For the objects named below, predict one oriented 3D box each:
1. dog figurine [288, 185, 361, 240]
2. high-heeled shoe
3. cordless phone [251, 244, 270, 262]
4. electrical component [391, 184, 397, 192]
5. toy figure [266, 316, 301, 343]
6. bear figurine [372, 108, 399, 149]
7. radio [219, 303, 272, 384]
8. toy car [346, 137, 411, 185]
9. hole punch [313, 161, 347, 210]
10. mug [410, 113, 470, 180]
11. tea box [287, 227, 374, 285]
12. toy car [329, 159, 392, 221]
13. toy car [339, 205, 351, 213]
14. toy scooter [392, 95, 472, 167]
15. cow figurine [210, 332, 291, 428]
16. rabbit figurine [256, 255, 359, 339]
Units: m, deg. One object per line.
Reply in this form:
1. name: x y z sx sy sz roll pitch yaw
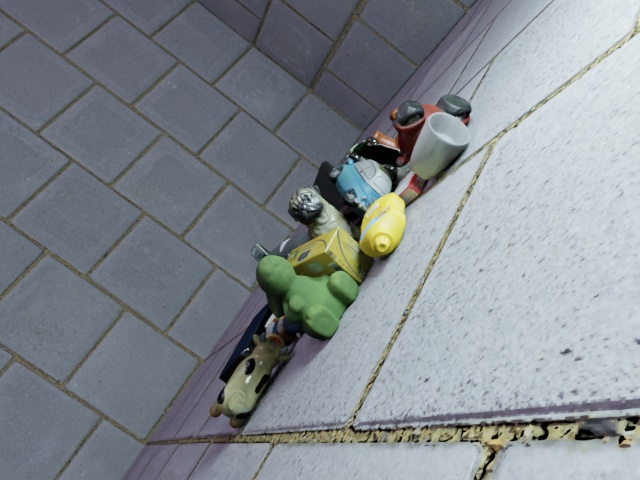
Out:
1. dog figurine: -0.001 -0.011 1.129 0.172 0.190 0.121 -51 6 32
2. high-heeled shoe: -0.002 -0.004 1.209 0.249 0.086 0.145 -16 -21 -5
3. cordless phone: -0.097 0.054 1.500 0.146 0.184 0.089 -48 3 41
4. electrical component: 0.164 -0.156 1.259 0.119 0.075 0.047 -55 5 -38
5. toy figure: -0.075 0.194 1.162 0.058 0.064 0.154 -11 -18 -28
6. bear figurine: 0.204 -0.241 1.190 0.120 0.132 0.196 -51 0 -7
7. radio: -0.152 0.253 1.333 0.131 0.073 0.230 -47 10 37
8. toy car: 0.138 -0.174 1.180 0.073 0.056 0.202 -44 41 -16
9. hole punch: 0.055 -0.130 1.343 0.092 0.116 0.142 -12 -40 -42
10. mug: 0.210 -0.168 0.967 0.109 0.081 0.107 -53 -4 -44
11. tea box: 0.009 0.050 1.023 0.170 0.098 0.068 -24 29 52
12. toy car: 0.094 -0.112 1.105 0.103 0.109 0.162 -43 31 11
13. toy car: 0.063 -0.050 1.289 0.202 0.089 0.053 -45 13 34
14. toy scooter: 0.206 -0.205 1.035 0.184 0.075 0.135 -14 -44 -31
15. cow figurine: -0.132 0.264 1.066 0.195 0.085 0.127 -55 0 -38
16. rabbit figurine: -0.039 0.086 0.957 0.121 0.170 0.159 -55 7 -20
